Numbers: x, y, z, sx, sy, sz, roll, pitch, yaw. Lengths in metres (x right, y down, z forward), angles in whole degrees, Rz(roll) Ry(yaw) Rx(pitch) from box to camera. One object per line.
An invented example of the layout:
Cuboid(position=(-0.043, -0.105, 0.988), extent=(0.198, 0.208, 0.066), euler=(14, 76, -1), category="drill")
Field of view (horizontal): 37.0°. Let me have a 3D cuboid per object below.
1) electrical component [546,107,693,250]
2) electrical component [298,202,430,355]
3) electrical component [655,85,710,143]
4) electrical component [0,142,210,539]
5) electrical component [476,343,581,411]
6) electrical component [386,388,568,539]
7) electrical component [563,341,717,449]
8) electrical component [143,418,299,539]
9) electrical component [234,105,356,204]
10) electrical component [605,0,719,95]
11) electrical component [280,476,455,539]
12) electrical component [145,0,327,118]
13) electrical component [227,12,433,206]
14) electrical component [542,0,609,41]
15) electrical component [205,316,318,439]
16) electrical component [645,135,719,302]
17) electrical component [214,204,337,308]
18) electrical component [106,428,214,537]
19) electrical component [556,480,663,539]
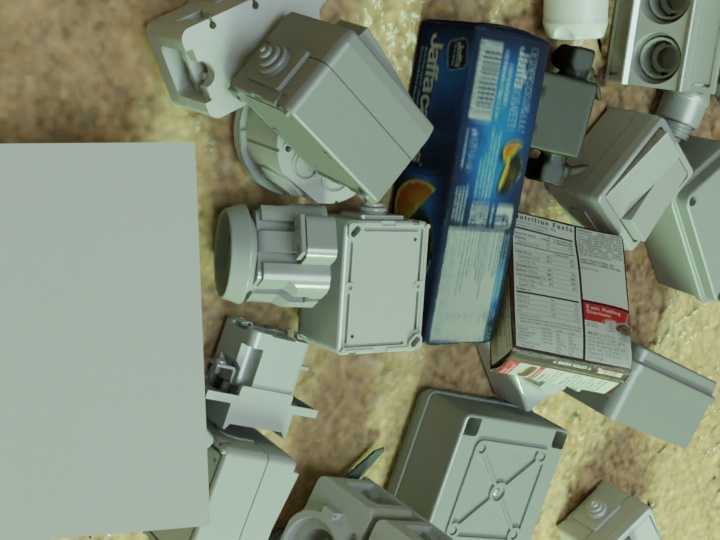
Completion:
Cuboid(position=(0.195, -0.071, 0.777), extent=(0.096, 0.061, 0.061), euler=(-50, 126, -11), category="electrical component")
Cuboid(position=(0.000, 0.000, 0.670), extent=(0.062, 0.061, 0.096), euler=(-1, 99, -33), category="electrical component")
Cuboid(position=(0.239, -0.112, 0.811), extent=(0.035, 0.035, 0.061), euler=(15, 98, -37), category="electrical component")
Cuboid(position=(-0.134, 0.034, 0.539), extent=(0.105, 0.060, 0.186), euler=(-2, 87, -13), category="electrical component")
Cuboid(position=(0.128, 0.065, 0.766), extent=(0.047, 0.077, 0.065), euler=(-35, 122, -20), category="electrical component")
Cuboid(position=(0.082, 0.149, 0.775), extent=(0.109, 0.056, 0.108), euler=(14, 97, -37), category="electrical component")
Cuboid(position=(0.211, 0.087, 0.830), extent=(0.113, 0.078, 0.057), euler=(24, 94, -37), category="electrical component")
Cuboid(position=(-0.086, 0.144, 0.653), extent=(0.061, 0.062, 0.096), euler=(18, 95, -37), category="electrical component")
Cuboid(position=(-0.028, -0.080, 0.626), extent=(0.080, 0.051, 0.080), euler=(-12, 112, -31), category="electrical component")
Cuboid(position=(0.224, -0.190, 0.755), extent=(0.063, 0.079, 0.121), euler=(-16, 116, -54), category="electrical component")
Cuboid(position=(-0.016, 0.239, 0.691), extent=(0.060, 0.105, 0.186), euler=(19, 98, -51), category="electrical component")
Cuboid(position=(-0.063, -0.126, 0.584), extent=(0.089, 0.056, 0.050), euler=(-31, 121, -23), category="electrical component")
Cuboid(position=(-0.016, -0.090, 0.553), extent=(0.061, 0.062, 0.096), euler=(-52, 131, -6), category="electrical component")
Cuboid(position=(0.144, -0.185, 0.716), extent=(0.043, 0.043, 0.062), euler=(-12, 110, -31), category="electrical component")
Cuboid(position=(-0.065, 0.063, 0.655), extent=(0.081, 0.042, 0.063), euler=(16, 92, -38), category="electrical component")
Cuboid(position=(0.267, -0.040, 0.840), extent=(0.078, 0.057, 0.113), euler=(-39, 123, -18), category="electrical component")
Cuboid(position=(-0.052, -0.009, 0.624), extent=(0.057, 0.078, 0.058), euler=(2, 72, -18), category="electrical component")
Cuboid(position=(-0.140, 0.100, 0.602), extent=(0.096, 0.061, 0.061), euler=(-43, 124, -16), category="electrical component")
Cuboid(position=(0.211, 0.226, 0.887), extent=(0.062, 0.061, 0.096), euler=(-38, 123, -19), category="electrical component")
